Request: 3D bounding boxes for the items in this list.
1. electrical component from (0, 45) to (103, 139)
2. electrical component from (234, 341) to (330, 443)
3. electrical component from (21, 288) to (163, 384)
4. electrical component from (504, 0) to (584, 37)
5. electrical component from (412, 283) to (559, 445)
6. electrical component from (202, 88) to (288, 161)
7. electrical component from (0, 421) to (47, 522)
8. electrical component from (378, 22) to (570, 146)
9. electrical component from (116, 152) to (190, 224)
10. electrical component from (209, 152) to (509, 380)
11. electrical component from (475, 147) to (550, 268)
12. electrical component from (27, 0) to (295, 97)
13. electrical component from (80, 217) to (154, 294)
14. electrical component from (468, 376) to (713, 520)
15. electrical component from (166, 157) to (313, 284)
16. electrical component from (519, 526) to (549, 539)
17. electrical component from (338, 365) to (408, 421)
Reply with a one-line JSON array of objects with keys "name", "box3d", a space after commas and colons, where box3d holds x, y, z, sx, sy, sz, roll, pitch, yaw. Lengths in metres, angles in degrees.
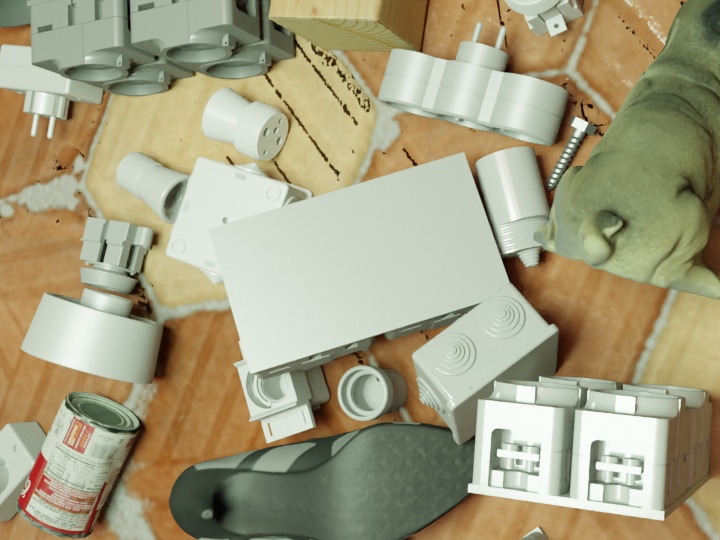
[{"name": "electrical component", "box3d": [-0.275, -0.154, 0.947, 0.083, 0.047, 0.075, 10, 91, 25]}, {"name": "electrical component", "box3d": [-0.057, 0.086, 0.819, 0.042, 0.064, 0.081, -21, 78, 22]}, {"name": "electrical component", "box3d": [-0.212, 0.049, 0.873, 0.108, 0.108, 0.060, 15, 87, 25]}, {"name": "electrical component", "box3d": [0.127, -0.199, 0.759, 0.048, 0.055, 0.066, -22, 77, 22]}, {"name": "electrical component", "box3d": [0.085, 0.063, 0.729, 0.100, 0.099, 0.048, -36, 65, -8]}, {"name": "electrical component", "box3d": [-0.092, -0.116, 0.861, 0.055, 0.045, 0.045, 26, 97, 24]}, {"name": "electrical component", "box3d": [-0.316, 0.176, 0.926, 0.083, 0.076, 0.047, -47, 69, 14]}, {"name": "electrical component", "box3d": [0.085, -0.142, 0.776, 0.138, 0.052, 0.073, 18, 94, 25]}, {"name": "electrical component", "box3d": [-0.172, -0.072, 0.897, 0.065, 0.044, 0.044, 31, 99, 28]}, {"name": "electrical component", "box3d": [0.000, 0.000, 0.766, 0.186, 0.060, 0.105, -17, 78, -3]}, {"name": "electrical component", "box3d": [0.112, -0.042, 0.761, 0.043, 0.043, 0.081, -17, 79, 23]}, {"name": "electrical component", "box3d": [-0.158, -0.188, 0.863, 0.186, 0.105, 0.060, -5, 84, 25]}, {"name": "electrical component", "box3d": [-0.208, -0.011, 0.907, 0.066, 0.048, 0.055, 9, 82, 25]}, {"name": "electrical component", "box3d": [0.148, 0.101, 0.654, 0.105, 0.186, 0.060, 3, 88, 25]}, {"name": "electrical component", "box3d": [-0.097, -0.036, 0.849, 0.100, 0.048, 0.099, 19, 91, 19]}, {"name": "electrical component", "box3d": [0.075, 0.277, 0.745, 0.186, 0.060, 0.105, -40, 71, 17]}, {"name": "electrical component", "box3d": [0.011, 0.090, 0.796, 0.040, 0.046, 0.040, -2, 85, 25]}]
